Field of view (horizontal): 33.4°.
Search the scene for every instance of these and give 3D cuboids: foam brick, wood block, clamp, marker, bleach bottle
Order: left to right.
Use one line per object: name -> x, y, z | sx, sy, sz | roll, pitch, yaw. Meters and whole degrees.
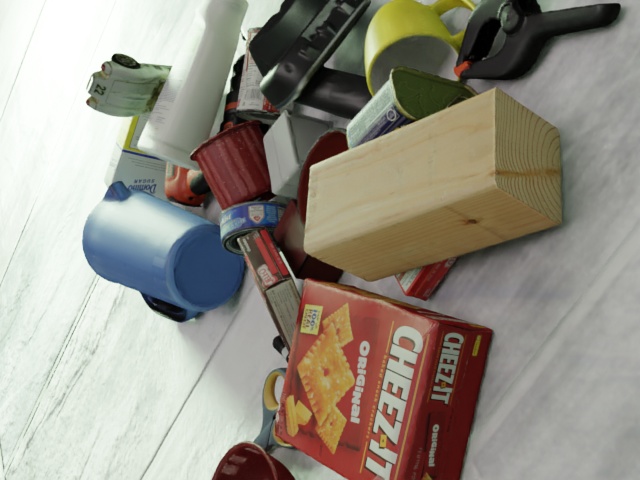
bleach bottle -> -0.143, -0.215, 1.314 | 0.103, 0.068, 0.251 | 20, 88, 59
marker -> -0.021, 0.134, 1.139 | 0.121, 0.020, 0.020 | 42, 116, 54
foam brick -> -0.007, 0.001, 1.127 | 0.051, 0.052, 0.078 | -62, 35, 26
wood block -> 0.092, -0.039, 0.902 | 0.207, 0.090, 0.090 | -19, 57, 42
clamp -> 0.178, -0.184, 0.902 | 0.172, 0.039, 0.120 | -56, 44, 43

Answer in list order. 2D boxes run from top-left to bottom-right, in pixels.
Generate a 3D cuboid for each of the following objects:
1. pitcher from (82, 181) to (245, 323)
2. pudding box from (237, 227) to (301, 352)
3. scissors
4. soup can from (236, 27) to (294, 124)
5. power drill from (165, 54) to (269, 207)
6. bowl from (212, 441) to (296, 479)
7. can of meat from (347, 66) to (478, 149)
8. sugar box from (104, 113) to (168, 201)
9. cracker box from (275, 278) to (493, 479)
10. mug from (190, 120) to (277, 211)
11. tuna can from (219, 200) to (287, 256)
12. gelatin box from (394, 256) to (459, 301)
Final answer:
pitcher -> -0.196, 0.024, 1.366 | 0.243, 0.149, 0.145 | 18, 81, 55
pudding box -> -0.044, 0.055, 1.124 | 0.090, 0.039, 0.113 | -119, 4, -47
scissors -> -0.065, 0.206, 1.181 | 0.202, 0.016, 0.096 | -35, 64, 49
soup can -> -0.059, -0.192, 1.255 | 0.069, 0.068, 0.102 | 2, 83, 58
power drill -> -0.131, -0.128, 1.360 | 0.188, 0.057, 0.184 | -22, 59, 55
bowl -> -0.060, 0.294, 1.117 | 0.162, 0.055, 0.162 | -24, 61, 53
can of meat -> 0.086, -0.103, 0.966 | 0.084, 0.101, 0.057 | -45, 45, 46
sugar box -> -0.233, -0.146, 1.494 | 0.048, 0.093, 0.176 | 49, 121, 53
cracker box -> 0.048, 0.134, 0.979 | 0.214, 0.072, 0.164 | 15, 94, 58
mug -> -0.079, -0.084, 1.221 | 0.081, 0.117, 0.093 | 62, 162, 5
tuna can -> -0.070, -0.012, 1.199 | 0.086, 0.086, 0.034 | -34, 55, 49
gelatin box -> 0.093, 0.000, 0.990 | 0.073, 0.030, 0.089 | -58, 38, 28
